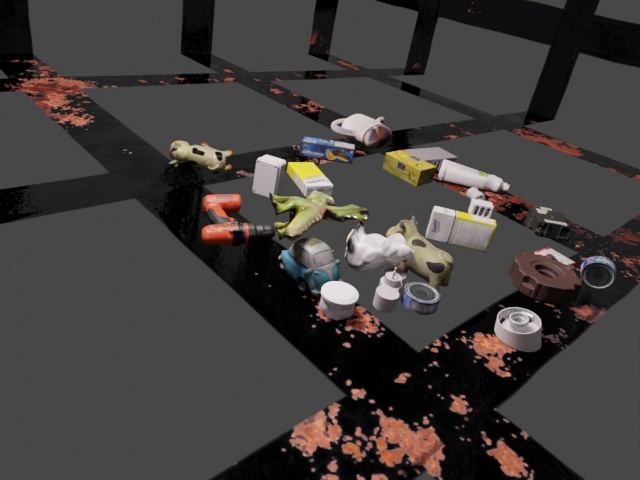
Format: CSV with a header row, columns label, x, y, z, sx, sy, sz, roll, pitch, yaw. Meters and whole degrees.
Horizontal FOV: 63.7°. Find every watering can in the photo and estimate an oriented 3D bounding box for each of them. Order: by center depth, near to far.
label,x,y,z,sx,sy,sz,roll,pitch,yaw
watering can,0.209,-0.466,2.148,0.350,0.102,0.227,-16,39,-38

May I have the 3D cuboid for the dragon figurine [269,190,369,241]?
label,x,y,z,sx,sy,sz,roll,pitch,yaw
dragon figurine,0.004,-0.064,1.272,0.243,0.120,0.415,-8,17,-10

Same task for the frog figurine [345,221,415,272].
label,x,y,z,sx,sy,sz,roll,pitch,yaw
frog figurine,0.146,0.031,1.237,0.160,0.122,0.137,22,5,16
